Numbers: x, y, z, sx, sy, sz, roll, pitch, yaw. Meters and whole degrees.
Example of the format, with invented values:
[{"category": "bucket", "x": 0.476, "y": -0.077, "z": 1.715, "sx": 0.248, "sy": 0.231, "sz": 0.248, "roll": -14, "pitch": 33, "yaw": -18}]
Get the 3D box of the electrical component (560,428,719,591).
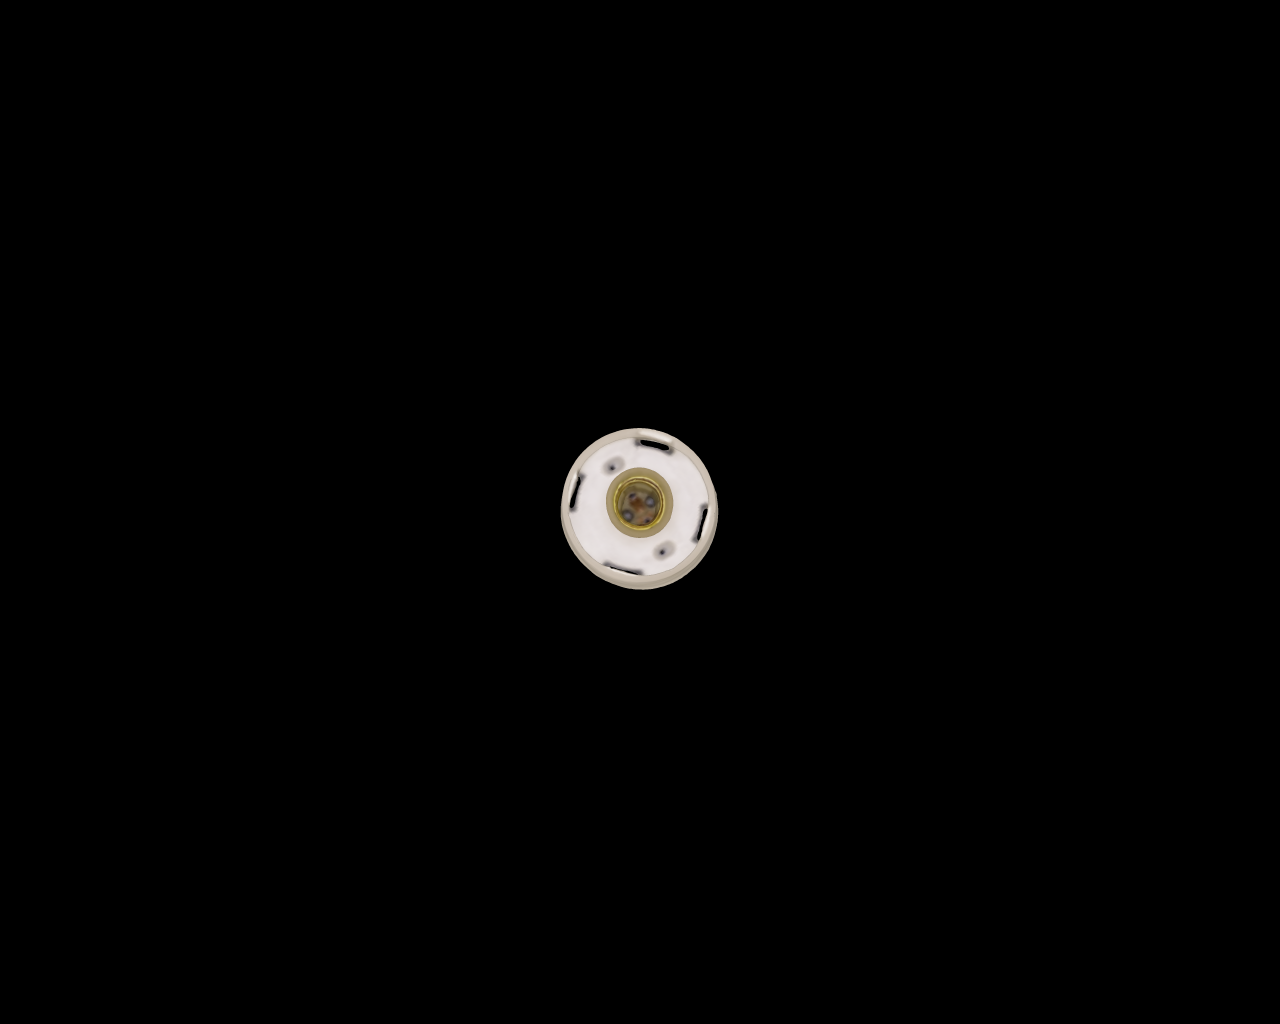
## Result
[{"category": "electrical component", "x": 0.001, "y": -0.003, "z": 0.650, "sx": 0.099, "sy": 0.099, "sz": 0.064, "roll": 0, "pitch": -8, "yaw": 0}]
